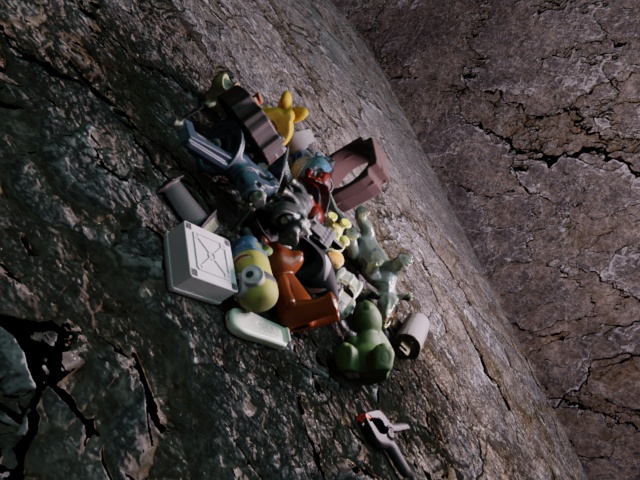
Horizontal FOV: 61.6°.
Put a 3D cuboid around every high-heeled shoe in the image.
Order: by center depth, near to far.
[{"bbox_3d":[-0.047,0.029,1.138,0.249,0.086,0.145,46,-1,16],"label":"high-heeled shoe"}]

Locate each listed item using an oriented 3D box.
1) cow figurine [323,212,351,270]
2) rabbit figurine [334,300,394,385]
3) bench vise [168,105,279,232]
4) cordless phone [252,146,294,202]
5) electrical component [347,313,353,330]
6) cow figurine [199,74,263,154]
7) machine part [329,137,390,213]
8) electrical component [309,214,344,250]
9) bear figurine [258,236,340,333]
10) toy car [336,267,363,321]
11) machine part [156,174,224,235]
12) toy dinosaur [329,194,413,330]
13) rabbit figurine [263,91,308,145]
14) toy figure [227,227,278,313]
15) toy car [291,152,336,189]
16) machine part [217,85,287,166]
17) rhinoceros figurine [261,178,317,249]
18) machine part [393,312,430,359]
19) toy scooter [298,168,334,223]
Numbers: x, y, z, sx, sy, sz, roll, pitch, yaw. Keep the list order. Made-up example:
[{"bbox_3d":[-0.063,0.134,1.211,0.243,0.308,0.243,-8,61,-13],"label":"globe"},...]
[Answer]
[{"bbox_3d":[0.025,0.019,1.328,0.068,0.098,0.167,22,43,-12],"label":"cow figurine"},{"bbox_3d":[0.113,0.221,1.178,0.159,0.121,0.170,56,32,-53],"label":"rabbit figurine"},{"bbox_3d":[-0.192,-0.159,1.043,0.240,0.129,0.224,30,35,-51],"label":"bench vise"},{"bbox_3d":[-0.091,-0.120,1.282,0.147,0.089,0.184,-86,158,-54],"label":"cordless phone"},{"bbox_3d":[0.082,0.190,1.305,0.094,0.021,0.063,16,48,-58],"label":"electrical component"},{"bbox_3d":[-0.191,-0.291,1.244,0.085,0.127,0.194,-83,151,-61],"label":"cow figurine"},{"bbox_3d":[0.096,-0.189,1.560,0.087,0.201,0.201,44,27,-34],"label":"machine part"},{"bbox_3d":[-0.003,-0.004,1.220,0.119,0.075,0.048,47,62,-27],"label":"electrical component"},{"bbox_3d":[-0.048,0.079,1.062,0.120,0.132,0.196,80,-6,-67],"label":"bear figurine"},{"bbox_3d":[0.054,0.122,1.266,0.073,0.056,0.202,39,26,-2],"label":"toy car"},{"bbox_3d":[-0.229,-0.054,0.964,0.138,0.039,0.084,52,32,-19],"label":"machine part"},{"bbox_3d":[0.128,0.048,1.445,0.405,0.131,0.192,59,-25,32],"label":"toy dinosaur"},{"bbox_3d":[-0.117,-0.302,1.376,0.122,0.162,0.173,41,9,-9],"label":"rabbit figurine"},{"bbox_3d":[-0.123,0.052,0.971,0.089,0.082,0.180,26,22,-29],"label":"toy figure"},{"bbox_3d":[-0.029,-0.172,1.430,0.103,0.109,0.162,25,28,9],"label":"toy car"},{"bbox_3d":[-0.142,-0.242,1.126,0.179,0.056,0.179,51,-6,7],"label":"machine part"},{"bbox_3d":[-0.058,-0.050,1.092,0.112,0.073,0.190,48,21,-17],"label":"rhinoceros figurine"},{"bbox_3d":[0.257,0.264,1.494,0.079,0.079,0.243,58,22,-1],"label":"machine part"},{"bbox_3d":[-0.023,-0.097,1.282,0.135,0.075,0.184,55,51,-62],"label":"toy scooter"}]
